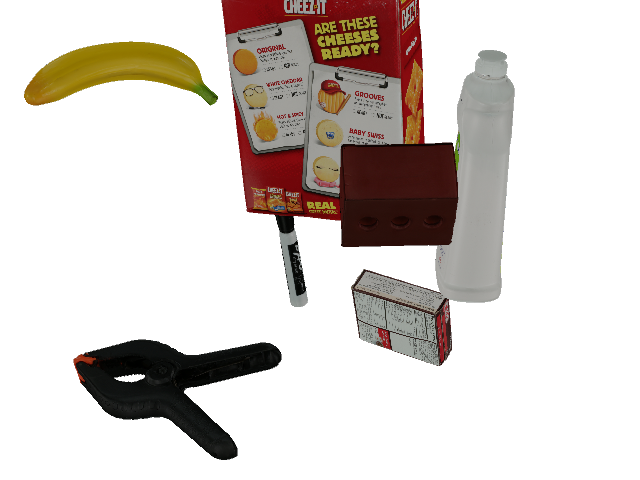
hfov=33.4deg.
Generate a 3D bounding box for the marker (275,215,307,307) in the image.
[{"bbox_3d":[-0.030,0.016,1.101,0.020,0.121,0.020,-6,33,4],"label":"marker"}]

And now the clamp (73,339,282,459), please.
[{"bbox_3d":[-0.119,0.114,0.888,0.172,0.039,0.120,16,37,21],"label":"clamp"}]

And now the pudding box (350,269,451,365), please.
[{"bbox_3d":[0.095,0.089,1.239,0.114,0.090,0.039,15,46,26],"label":"pudding box"}]

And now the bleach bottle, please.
[{"bbox_3d":[0.161,-0.067,1.083,0.068,0.251,0.102,2,32,-1],"label":"bleach bottle"}]

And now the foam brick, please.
[{"bbox_3d":[0.052,-0.031,0.727,0.078,0.051,0.053,-2,-39,-2],"label":"foam brick"}]

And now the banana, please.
[{"bbox_3d":[-0.196,-0.164,1.041,0.197,0.070,0.037,-6,-39,-31],"label":"banana"}]

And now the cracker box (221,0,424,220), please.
[{"bbox_3d":[0.008,-0.126,0.968,0.164,0.214,0.072,6,29,20],"label":"cracker box"}]
